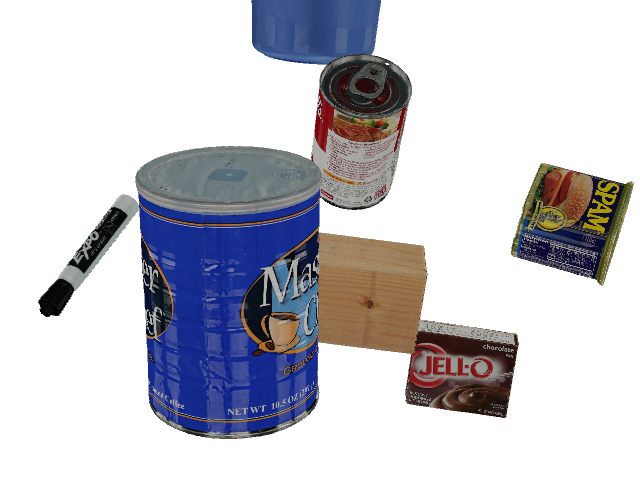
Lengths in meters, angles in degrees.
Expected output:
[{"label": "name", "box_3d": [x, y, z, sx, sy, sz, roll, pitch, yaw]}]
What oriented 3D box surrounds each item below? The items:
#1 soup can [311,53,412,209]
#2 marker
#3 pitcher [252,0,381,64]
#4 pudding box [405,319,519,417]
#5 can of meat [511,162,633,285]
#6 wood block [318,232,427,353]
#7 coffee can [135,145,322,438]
[{"label": "soup can", "box_3d": [0.029, -0.081, 0.810, 0.068, 0.068, 0.102, 0, -40, -6]}, {"label": "marker", "box_3d": [-0.178, 0.012, 0.820, 0.020, 0.020, 0.121, 0, 44, 35]}, {"label": "pitcher", "box_3d": [0.008, -0.272, 0.887, 0.145, 0.243, 0.149, 7, 19, 9]}, {"label": "pudding box", "box_3d": [0.154, 0.139, 1.164, 0.113, 0.090, 0.039, 7, 22, 4]}, {"label": "can of meat", "box_3d": [0.224, -0.018, 0.951, 0.084, 0.057, 0.102, 16, 47, 17]}, {"label": "wood block", "box_3d": [-0.002, 0.047, 1.088, 0.206, 0.091, 0.090, 8, 19, 1]}, {"label": "coffee can", "box_3d": [-0.051, 0.027, 0.613, 0.103, 0.140, 0.103, 0, 21, 0]}]
